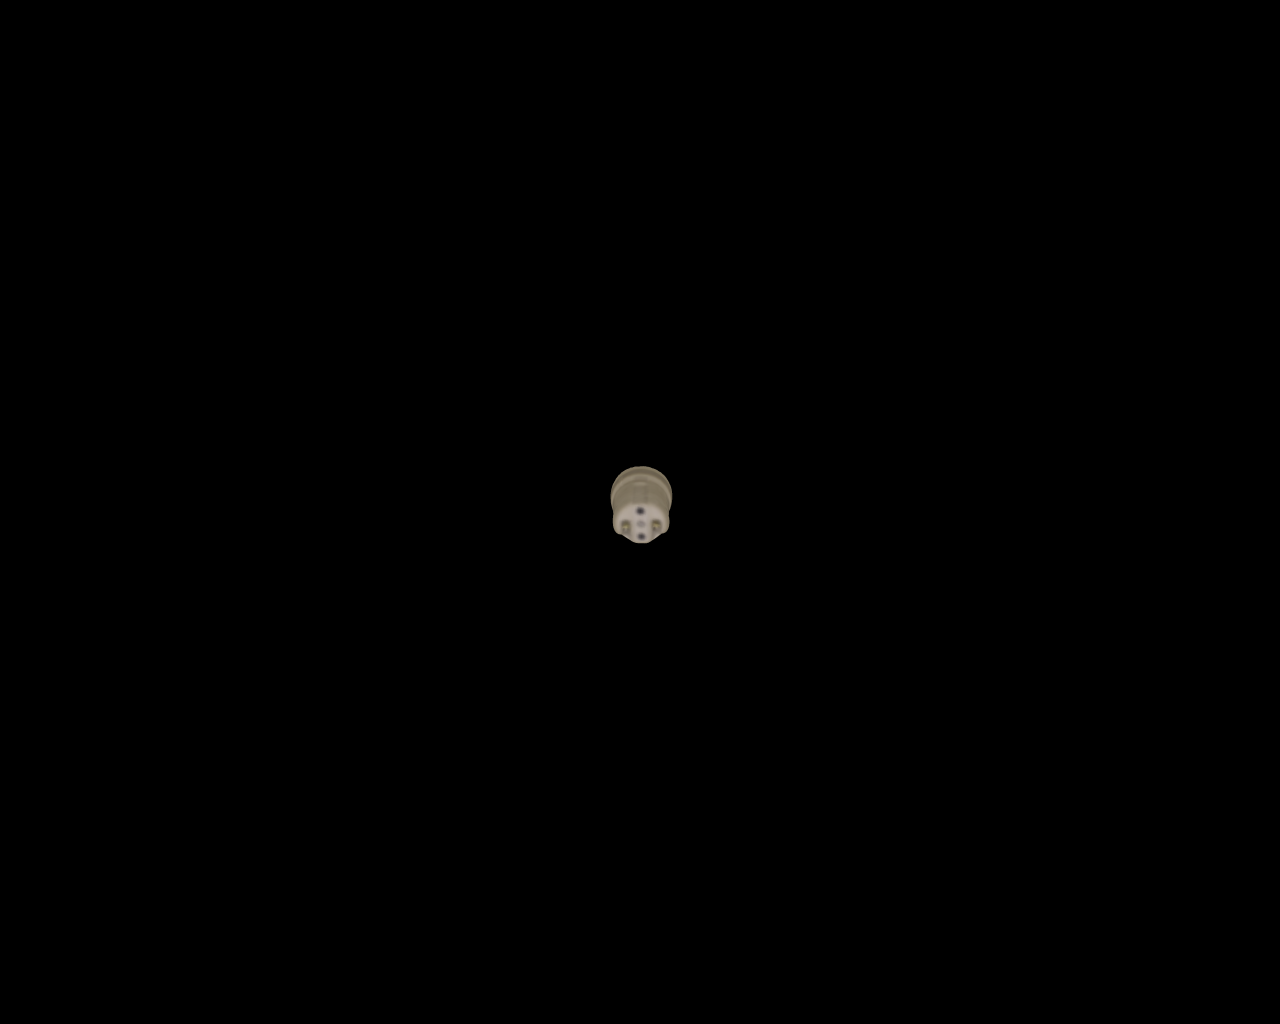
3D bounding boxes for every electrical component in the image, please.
[{"bbox_3d":[0.001,-0.003,0.650,0.040,0.040,0.046,0,25,0],"label":"electrical component"}]
